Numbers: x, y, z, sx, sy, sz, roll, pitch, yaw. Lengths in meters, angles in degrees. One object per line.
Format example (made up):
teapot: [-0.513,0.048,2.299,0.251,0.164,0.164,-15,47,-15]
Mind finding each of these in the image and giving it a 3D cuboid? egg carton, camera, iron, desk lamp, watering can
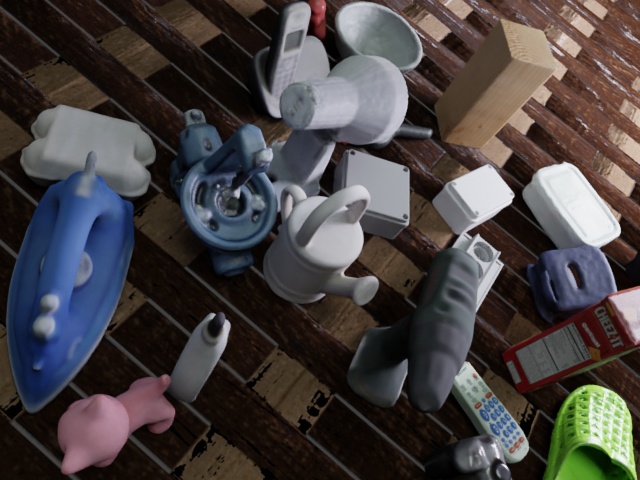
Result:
egg carton: [-0.286,-0.106,0.720,0.150,0.069,0.107,11,57,-18]
camera: [0.163,0.306,0.652,0.137,0.100,0.143,-3,63,-25]
iron: [-0.266,0.036,0.599,0.119,0.141,0.258,12,57,-17]
desk lamp: [-0.004,-0.145,0.778,0.204,0.213,0.118,-28,75,-34]
watering can: [0.008,0.002,0.708,0.173,0.194,0.101,39,53,2]

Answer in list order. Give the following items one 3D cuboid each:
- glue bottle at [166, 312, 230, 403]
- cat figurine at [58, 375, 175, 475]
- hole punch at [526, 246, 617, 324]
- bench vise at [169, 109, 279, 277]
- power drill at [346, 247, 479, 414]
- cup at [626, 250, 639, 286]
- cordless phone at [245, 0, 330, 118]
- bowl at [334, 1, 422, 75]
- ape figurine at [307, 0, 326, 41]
glue bottle: [-0.120,0.112,0.598,0.037,0.173,0.078,27,54,-6]
cat figurine: [-0.200,0.174,0.560,0.128,0.117,0.067,-30,76,-34]
hole punch: [0.395,0.068,0.903,0.101,0.091,0.108,5,59,-21]
bench vise: [-0.125,-0.082,0.683,0.122,0.219,0.207,-33,78,-35]
power drill: [0.111,0.123,0.672,0.075,0.208,0.230,31,54,-3]
cup: [0.593,0.033,1.008,0.091,0.095,0.118,35,53,0]
cordless phone: [-0.030,-0.283,0.867,0.148,0.185,0.094,-35,79,-35]
bowl: [0.094,-0.342,1.025,0.168,0.074,0.167,11,57,-18]
ape figurine: [-0.019,-0.379,0.987,0.078,0.092,0.076,44,54,6]
